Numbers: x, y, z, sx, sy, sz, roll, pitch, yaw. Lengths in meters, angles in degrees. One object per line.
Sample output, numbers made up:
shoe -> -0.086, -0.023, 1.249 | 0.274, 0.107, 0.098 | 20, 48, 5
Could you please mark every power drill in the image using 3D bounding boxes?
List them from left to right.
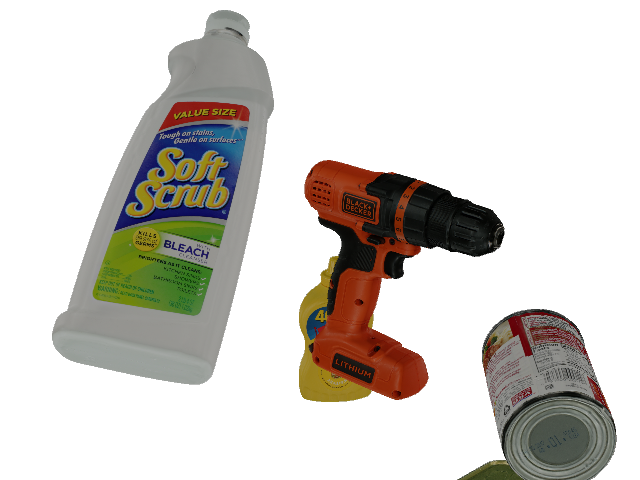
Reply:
power drill -> 0.062, 0.036, 0.904 | 0.185, 0.188, 0.057 | 20, 25, 35

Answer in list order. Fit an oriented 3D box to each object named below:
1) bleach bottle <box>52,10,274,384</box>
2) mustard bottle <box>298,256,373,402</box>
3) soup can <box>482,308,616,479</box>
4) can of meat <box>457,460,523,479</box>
bleach bottle -> -0.091, -0.040, 0.688 | 0.102, 0.250, 0.068 | 12, -23, -5
mustard bottle -> 0.020, 0.113, 1.381 | 0.096, 0.192, 0.058 | -1, 19, -4
soup can -> 0.139, 0.095, 0.659 | 0.068, 0.068, 0.102 | 0, 25, 2
can of meat -> 0.136, 0.245, 0.887 | 0.101, 0.084, 0.058 | -20, 28, -34
